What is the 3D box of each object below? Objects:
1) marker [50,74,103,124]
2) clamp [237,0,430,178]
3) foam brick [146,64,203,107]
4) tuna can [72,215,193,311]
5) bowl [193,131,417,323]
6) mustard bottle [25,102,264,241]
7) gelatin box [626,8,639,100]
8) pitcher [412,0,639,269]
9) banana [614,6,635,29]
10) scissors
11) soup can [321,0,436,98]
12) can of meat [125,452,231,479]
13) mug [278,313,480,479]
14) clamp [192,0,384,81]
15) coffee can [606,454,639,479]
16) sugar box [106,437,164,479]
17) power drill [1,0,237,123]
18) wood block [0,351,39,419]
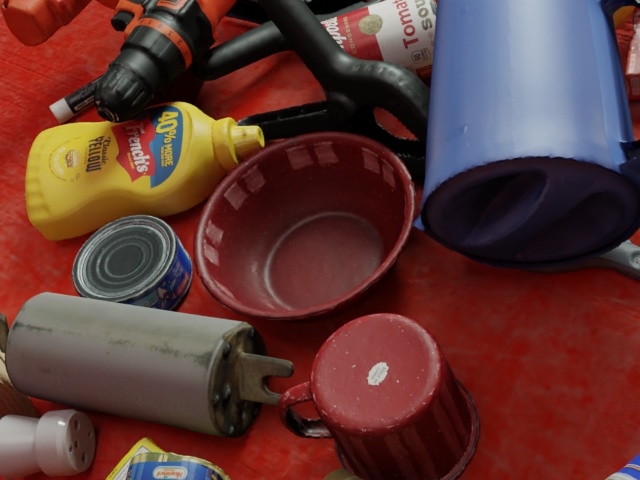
[{"bbox_3d":[-0.186,-0.143,0.956,0.121,0.020,0.020,-32,50,-4],"label":"marker"},{"bbox_3d":[0.017,-0.096,0.790,0.210,0.165,0.036,33,53,13],"label":"clamp"},{"bbox_3d":[-0.136,-0.137,0.909,0.051,0.053,0.078,1,55,23],"label":"foam brick"},{"bbox_3d":[-0.141,0.023,0.799,0.086,0.033,0.086,-10,49,12],"label":"tuna can"},{"bbox_3d":[-0.005,0.001,0.750,0.162,0.055,0.162,-11,51,14],"label":"bowl"},{"bbox_3d":[-0.137,-0.061,0.848,0.192,0.058,0.096,-11,56,14],"label":"mustard bottle"},{"bbox_3d":[0.262,-0.143,0.768,0.073,0.030,0.089,2,56,23],"label":"gelatin box"},{"bbox_3d":[0.141,-0.115,0.686,0.149,0.145,0.243,4,62,-1],"label":"pitcher"},{"bbox_3d":[0.178,-0.160,0.793,0.198,0.037,0.070,-42,43,7],"label":"banana"},{"bbox_3d":[0.207,-0.001,0.692,0.202,0.016,0.096,11,60,28],"label":"scissors"},{"bbox_3d":[0.047,-0.151,0.836,0.102,0.068,0.068,-17,50,9],"label":"soup can"},{"bbox_3d":[-0.073,0.170,0.562,0.057,0.102,0.084,-3,54,17],"label":"can of meat"},{"bbox_3d":[0.031,0.099,0.644,0.117,0.081,0.093,-7,53,17],"label":"mug"},{"bbox_3d":[-0.027,-0.192,0.915,0.171,0.039,0.120,-11,49,3],"label":"clamp"},{"bbox_3d":[0.230,0.118,0.536,0.140,0.102,0.103,-38,50,-9],"label":"coffee can"},{"bbox_3d":[-0.068,0.200,0.634,0.176,0.048,0.093,27,68,31],"label":"sugar box"},{"bbox_3d":[-0.173,-0.182,0.886,0.188,0.057,0.184,20,60,29],"label":"power drill"},{"bbox_3d":[-0.302,0.071,0.795,0.090,0.090,0.206,-37,50,-7],"label":"wood block"}]
